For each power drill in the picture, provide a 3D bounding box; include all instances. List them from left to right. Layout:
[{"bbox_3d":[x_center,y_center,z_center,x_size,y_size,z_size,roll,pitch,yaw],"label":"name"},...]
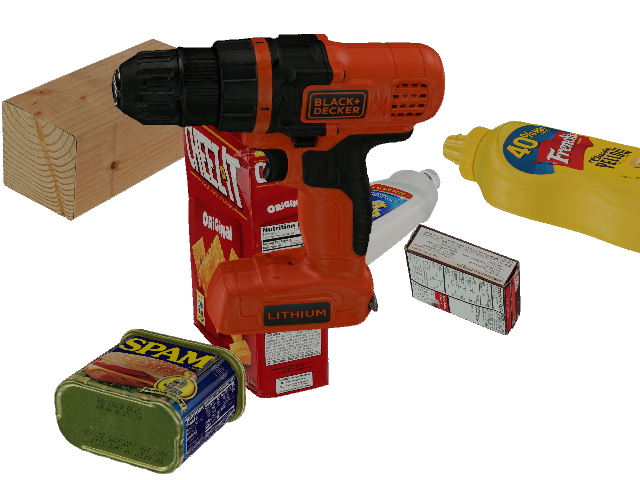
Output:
[{"bbox_3d":[-0.027,-0.031,0.626,0.184,0.188,0.057,-2,38,-11],"label":"power drill"}]

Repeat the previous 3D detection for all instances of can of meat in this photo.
[{"bbox_3d":[-0.114,0.106,0.715,0.102,0.057,0.083,10,22,22],"label":"can of meat"}]

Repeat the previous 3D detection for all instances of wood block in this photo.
[{"bbox_3d":[-0.197,-0.112,1.026,0.090,0.091,0.205,26,37,21],"label":"wood block"}]

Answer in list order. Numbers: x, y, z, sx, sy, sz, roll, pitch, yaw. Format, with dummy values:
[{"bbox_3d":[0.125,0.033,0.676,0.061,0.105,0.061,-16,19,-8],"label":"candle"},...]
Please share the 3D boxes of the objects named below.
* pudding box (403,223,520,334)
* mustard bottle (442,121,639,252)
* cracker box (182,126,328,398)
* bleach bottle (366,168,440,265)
[{"bbox_3d":[0.143,0.039,1.066,0.114,0.039,0.090,20,-31,24],"label":"pudding box"},{"bbox_3d":[0.173,-0.045,0.759,0.192,0.058,0.096,19,37,32],"label":"mustard bottle"},{"bbox_3d":[-0.058,0.000,0.887,0.072,0.214,0.164,-11,23,-23],"label":"cracker box"},{"bbox_3d":[0.050,-0.026,1.246,0.103,0.068,0.250,25,41,33],"label":"bleach bottle"}]
